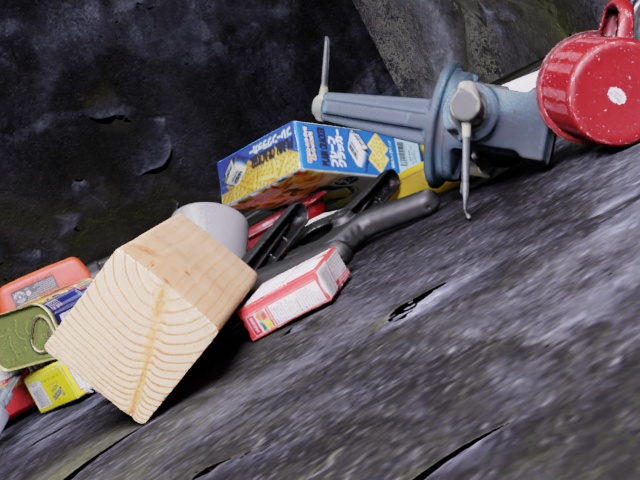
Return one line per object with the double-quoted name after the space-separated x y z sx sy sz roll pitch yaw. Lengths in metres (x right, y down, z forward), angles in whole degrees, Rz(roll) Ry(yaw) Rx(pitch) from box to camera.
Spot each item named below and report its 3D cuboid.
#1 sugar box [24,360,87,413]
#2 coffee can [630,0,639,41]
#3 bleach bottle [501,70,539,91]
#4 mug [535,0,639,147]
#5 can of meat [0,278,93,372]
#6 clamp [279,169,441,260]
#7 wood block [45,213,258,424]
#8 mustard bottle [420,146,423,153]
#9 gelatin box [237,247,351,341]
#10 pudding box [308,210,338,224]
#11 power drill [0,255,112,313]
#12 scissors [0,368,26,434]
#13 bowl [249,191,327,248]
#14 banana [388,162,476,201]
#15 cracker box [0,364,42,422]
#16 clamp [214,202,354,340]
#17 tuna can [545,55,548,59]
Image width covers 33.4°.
-0.205 0.108 1.082 0.175 0.048 0.094 -30 4 -40 "sugar box"
0.321 -0.189 0.941 0.103 0.103 0.140 -26 6 24 "coffee can"
0.260 -0.159 1.130 0.251 0.068 0.102 -23 -11 28 "bleach bottle"
0.224 -0.128 0.827 0.093 0.117 0.081 10 10 -3 "mug"
-0.264 0.082 1.044 0.102 0.057 0.083 -17 8 33 "can of meat"
0.035 -0.013 1.043 0.171 0.039 0.120 -37 17 -15 "clamp"
-0.119 0.051 0.819 0.091 0.090 0.206 -51 2 9 "wood block"
0.108 -0.115 1.480 0.096 0.058 0.192 5 -15 -32 "mustard bottle"
-0.019 0.042 0.852 0.073 0.030 0.089 -28 5 16 "gelatin box"
-0.008 0.001 1.146 0.090 0.039 0.114 -28 7 -17 "pudding box"
-0.303 0.063 1.241 0.184 0.057 0.188 -27 -1 -14 "power drill"
-0.315 0.166 1.008 0.096 0.016 0.202 -42 15 4 "scissors"
-0.051 0.002 1.267 0.162 0.055 0.162 -27 5 2 "bowl"
0.108 -0.056 1.141 0.198 0.037 0.069 -23 -23 21 "banana"
-0.354 0.160 1.190 0.164 0.072 0.214 -28 3 -19 "cracker box"
-0.073 0.040 0.985 0.210 0.036 0.164 -33 20 3 "clamp"
0.229 -0.129 0.927 0.034 0.086 0.086 -25 5 8 "tuna can"
